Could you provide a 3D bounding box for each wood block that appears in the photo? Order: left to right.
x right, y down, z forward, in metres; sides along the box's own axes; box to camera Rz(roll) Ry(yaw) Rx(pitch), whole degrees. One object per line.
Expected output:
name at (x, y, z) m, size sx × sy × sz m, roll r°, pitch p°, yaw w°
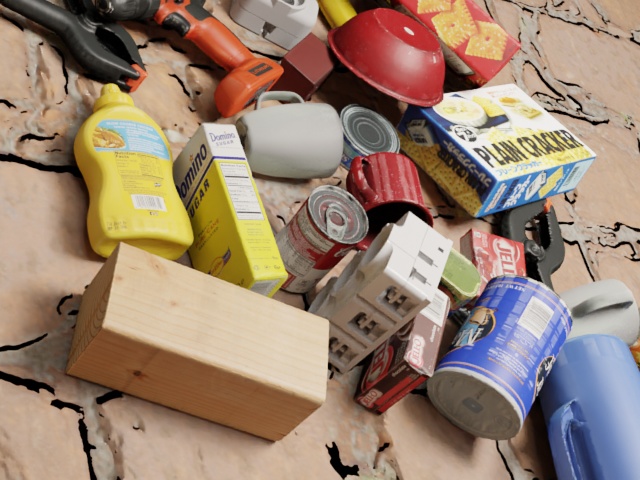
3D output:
wood block at (-0.103, 0.093, 0.935) m, size 0.205 × 0.091 × 0.090 m, roll 22°, pitch 47°, yaw -21°

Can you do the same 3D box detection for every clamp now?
clamp at (-0.254, -0.221, 1.107) m, size 0.171 × 0.039 × 0.120 m, roll 48°, pitch 43°, yaw 7°
clamp at (0.240, 0.018, 1.286) m, size 0.164 × 0.036 × 0.209 m, roll 31°, pitch 48°, yaw -13°

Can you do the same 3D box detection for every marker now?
marker at (0.145, 0.070, 1.188) m, size 0.121 × 0.020 × 0.020 m, roll 46°, pitch 43°, yaw 3°

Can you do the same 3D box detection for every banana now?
banana at (0.028, -0.307, 1.384) m, size 0.069 × 0.037 × 0.198 m, roll -1°, pitch 58°, yaw -37°

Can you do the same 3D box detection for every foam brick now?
foam brick at (-0.020, -0.197, 1.251) m, size 0.051 × 0.053 × 0.078 m, roll 42°, pitch 44°, yaw -2°

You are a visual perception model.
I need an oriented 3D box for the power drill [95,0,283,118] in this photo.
power drill at (-0.139, -0.221, 1.162) m, size 0.187 × 0.057 × 0.184 m, roll 47°, pitch 32°, yaw 1°

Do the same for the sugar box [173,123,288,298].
sugar box at (-0.094, -0.016, 1.026) m, size 0.048 × 0.093 × 0.176 m, roll -3°, pitch 59°, yaw -38°

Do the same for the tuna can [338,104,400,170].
tuna can at (0.051, -0.118, 1.256) m, size 0.086 × 0.034 × 0.086 m, roll 19°, pitch 47°, yaw -23°

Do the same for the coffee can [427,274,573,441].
coffee can at (0.186, 0.119, 1.097) m, size 0.103 × 0.103 × 0.140 m, roll 39°, pitch 57°, yaw -4°

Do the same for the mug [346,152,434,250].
mug at (0.066, -0.048, 1.165) m, size 0.117 × 0.093 × 0.081 m, roll 41°, pitch 30°, yaw -42°

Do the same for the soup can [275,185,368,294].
soup can at (-0.007, 0.001, 1.069) m, size 0.068 × 0.102 × 0.068 m, roll 20°, pitch 48°, yaw -23°

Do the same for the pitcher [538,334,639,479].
pitcher at (0.297, 0.220, 1.103) m, size 0.145 × 0.149 × 0.243 m, roll -9°, pitch 53°, yaw -2°

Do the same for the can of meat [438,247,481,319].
can of meat at (0.109, 0.043, 1.135) m, size 0.102 × 0.084 × 0.057 m, roll 38°, pitch 42°, yaw -6°

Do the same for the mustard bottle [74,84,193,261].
mustard bottle at (-0.186, -0.072, 1.026) m, size 0.096 × 0.058 × 0.192 m, roll 4°, pitch 56°, yaw -35°

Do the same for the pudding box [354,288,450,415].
pudding box at (0.082, 0.107, 1.061) m, size 0.039 × 0.090 × 0.113 m, roll 35°, pitch 43°, yaw -11°

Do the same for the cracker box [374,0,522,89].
cracker box at (0.153, -0.291, 1.380) m, size 0.213 × 0.072 × 0.164 m, roll 43°, pitch 4°, yaw 0°

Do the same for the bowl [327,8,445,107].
bowl at (0.092, -0.230, 1.280) m, size 0.162 × 0.055 × 0.162 m, roll 23°, pitch 32°, yaw -15°

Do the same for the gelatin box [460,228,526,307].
gelatin box at (0.196, 0.037, 1.204) m, size 0.073 × 0.030 × 0.089 m, roll 16°, pitch 58°, yaw -23°
